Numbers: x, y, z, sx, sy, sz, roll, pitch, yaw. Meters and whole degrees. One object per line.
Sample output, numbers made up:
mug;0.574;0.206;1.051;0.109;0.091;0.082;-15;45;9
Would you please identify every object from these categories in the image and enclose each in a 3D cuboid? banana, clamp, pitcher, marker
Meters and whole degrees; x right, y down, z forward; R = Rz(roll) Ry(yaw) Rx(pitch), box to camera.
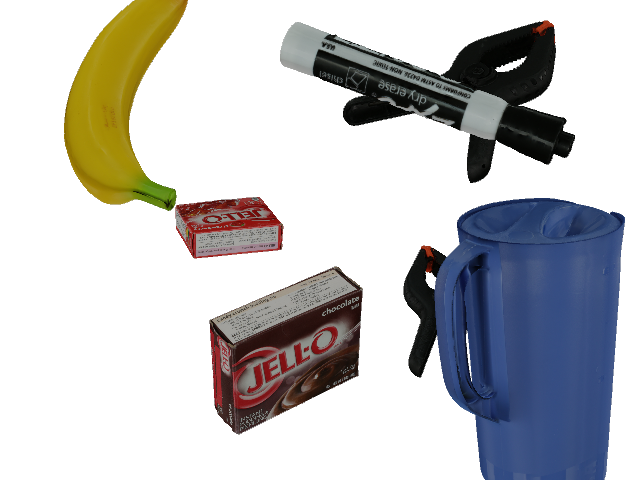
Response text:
banana;-0.118;-0.088;0.647;0.069;0.198;0.037;1;-39;-6
clamp;0.147;-0.131;0.958;0.209;0.036;0.165;-32;45;-19
pitcher;0.176;0.094;0.891;0.149;0.243;0.145;-1;17;10
clamp;0.145;0.074;1.135;0.120;0.171;0.039;4;-43;-9
marker;0.041;-0.058;0.421;0.121;0.020;0.020;22;5;13

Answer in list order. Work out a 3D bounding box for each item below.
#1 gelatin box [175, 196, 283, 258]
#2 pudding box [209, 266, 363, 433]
gelatin box;-0.088;-0.014;1.020;0.089;0.030;0.073;-6;25;-18
pudding box;-0.024;0.079;0.779;0.113;0.090;0.039;-24;46;-28
